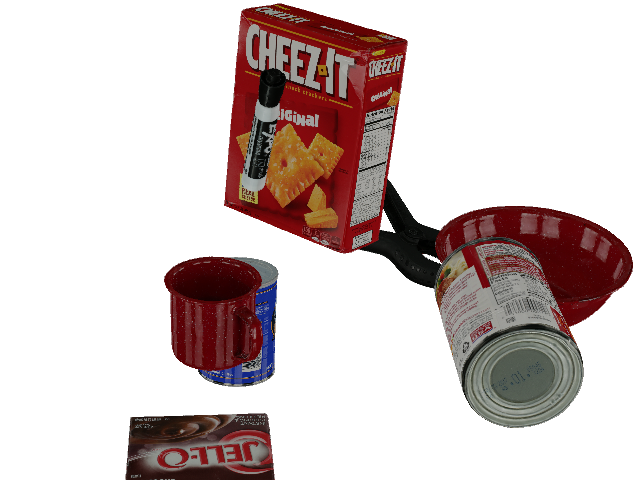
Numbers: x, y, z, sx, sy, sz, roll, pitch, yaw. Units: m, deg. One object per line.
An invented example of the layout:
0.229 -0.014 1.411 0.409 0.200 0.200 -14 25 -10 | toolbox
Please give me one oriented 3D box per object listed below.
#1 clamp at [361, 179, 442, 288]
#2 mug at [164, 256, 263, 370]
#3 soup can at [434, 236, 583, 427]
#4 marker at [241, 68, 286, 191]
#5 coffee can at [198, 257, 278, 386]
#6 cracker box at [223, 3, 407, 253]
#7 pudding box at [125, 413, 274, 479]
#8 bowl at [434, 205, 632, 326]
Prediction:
0.094 0.005 1.257 0.210 0.036 0.164 38 42 26 | clamp
-0.096 0.077 1.028 0.093 0.081 0.117 -22 36 -40 | mug
0.107 0.051 0.615 0.068 0.068 0.102 0 28 -3 | soup can
-0.042 -0.081 0.788 0.020 0.020 0.121 0 -37 -12 | marker
-0.108 0.104 1.388 0.103 0.140 0.103 2 20 -1 | coffee can
-0.011 -0.113 1.073 0.164 0.214 0.071 23 29 32 | cracker box
-0.093 0.174 0.822 0.113 0.039 0.090 -2 25 -6 | pudding box
0.174 0.030 0.893 0.162 0.055 0.162 1 29 -1 | bowl
